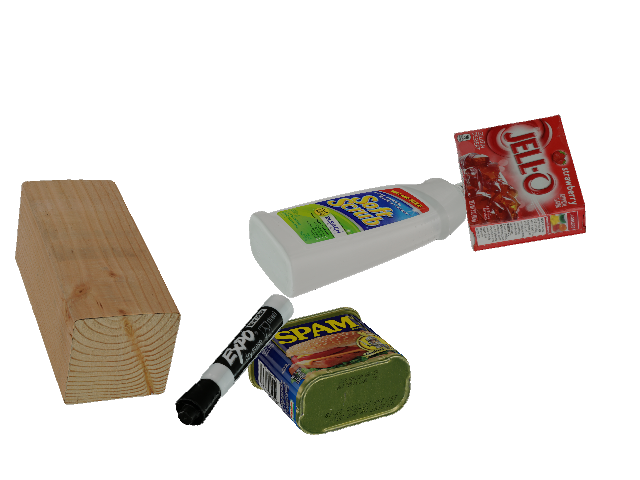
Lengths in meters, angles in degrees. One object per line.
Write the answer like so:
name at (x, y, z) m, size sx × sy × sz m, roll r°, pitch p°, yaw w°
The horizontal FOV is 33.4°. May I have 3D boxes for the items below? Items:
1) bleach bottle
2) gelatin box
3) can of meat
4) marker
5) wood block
bleach bottle at (0.056, -0.020, 1.155) m, size 0.250 × 0.068 × 0.103 m, roll -19°, pitch 42°, yaw -22°
gelatin box at (0.130, -0.039, 0.701) m, size 0.073 × 0.089 × 0.030 m, roll -9°, pitch -42°, yaw 9°
can of meat at (0.007, 0.100, 0.820) m, size 0.101 × 0.057 × 0.084 m, roll -12°, pitch 27°, yaw -26°
marker at (-0.050, 0.070, 0.631) m, size 0.020 × 0.020 × 0.121 m, roll 0°, pitch 28°, yaw 28°
wood block at (-0.202, 0.038, 0.943) m, size 0.090 × 0.091 × 0.206 m, roll -3°, pitch 36°, yaw -28°
